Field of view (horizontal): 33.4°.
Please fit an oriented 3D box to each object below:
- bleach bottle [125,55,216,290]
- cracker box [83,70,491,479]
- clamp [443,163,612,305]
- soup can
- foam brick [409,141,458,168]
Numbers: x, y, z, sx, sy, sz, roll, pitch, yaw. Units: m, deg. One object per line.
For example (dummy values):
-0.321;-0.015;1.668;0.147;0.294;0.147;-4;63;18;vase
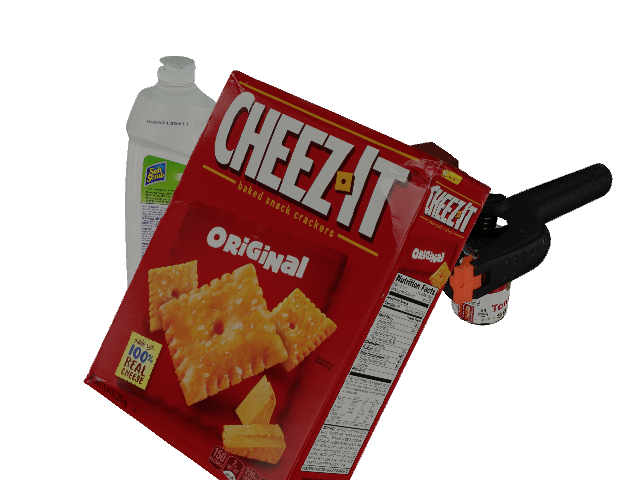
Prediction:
-0.119;-0.035;0.936;0.102;0.251;0.068;1;24;-9;bleach bottle
-0.025;0.028;0.621;0.164;0.214;0.072;28;4;34;cracker box
0.112;-0.017;0.773;0.165;0.036;0.209;8;28;23;clamp
0.187;0.040;1.234;0.068;0.102;0.068;-1;38;0;soup can
0.091;-0.042;0.968;0.053;0.078;0.051;-14;30;-18;foam brick
